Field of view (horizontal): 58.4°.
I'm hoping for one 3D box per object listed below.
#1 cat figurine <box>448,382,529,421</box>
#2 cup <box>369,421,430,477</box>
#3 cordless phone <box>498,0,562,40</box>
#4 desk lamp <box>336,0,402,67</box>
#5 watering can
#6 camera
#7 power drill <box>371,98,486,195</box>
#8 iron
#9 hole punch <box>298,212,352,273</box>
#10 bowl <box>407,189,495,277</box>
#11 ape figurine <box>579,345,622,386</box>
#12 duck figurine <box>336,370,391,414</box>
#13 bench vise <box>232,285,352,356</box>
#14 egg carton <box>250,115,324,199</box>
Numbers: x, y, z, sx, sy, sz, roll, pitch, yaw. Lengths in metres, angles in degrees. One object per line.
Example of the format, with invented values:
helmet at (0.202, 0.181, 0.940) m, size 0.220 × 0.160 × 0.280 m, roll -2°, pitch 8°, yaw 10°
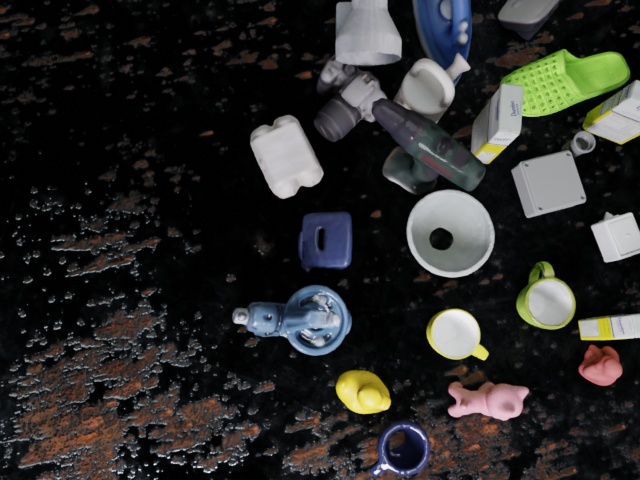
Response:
cat figurine at (0.306, 0.292, 1.032) m, size 0.128 × 0.117 × 0.067 m, roll -3°, pitch 81°, yaw -4°
cup at (0.132, 0.371, 1.019) m, size 0.118 × 0.095 × 0.091 m, roll -37°, pitch 86°, yaw -8°
cordless phone at (0.443, -0.497, 1.127) m, size 0.094 × 0.185 × 0.148 m, roll 36°, pitch 81°, yaw 2°
desk lamp at (0.082, -0.402, 1.072) m, size 0.118 × 0.213 × 0.203 m, roll -1°, pitch 81°, yaw -4°
watering can at (0.203, -0.283, 1.073) m, size 0.101 × 0.194 × 0.173 m, roll 28°, pitch 80°, yaw 1°
camera at (0.042, -0.270, 1.106) m, size 0.143 × 0.100 × 0.137 m, roll 43°, pitch 81°, yaw 3°
power drill at (0.180, -0.156, 1.044) m, size 0.229 × 0.208 × 0.076 m, roll 30°, pitch 81°, yaw 1°
iron at (0.261, -0.448, 1.128) m, size 0.118 × 0.141 × 0.258 m, roll -7°, pitch 82°, yaw -5°
hole punch at (0.010, 0.004, 1.067) m, size 0.101 × 0.091 × 0.109 m, roll 1°, pitch 81°, yaw -4°
bowl at (0.240, -0.009, 1.094) m, size 0.167 × 0.074 × 0.167 m, roll 1°, pitch 81°, yaw -4°
ape figurine at (0.531, 0.238, 1.070) m, size 0.078 × 0.092 × 0.076 m, roll -17°, pitch 83°, yaw -6°
duck figurine at (0.081, 0.278, 1.034) m, size 0.104 × 0.086 × 0.077 m, roll 25°, pitch 80°, yaw 0°
bench vise at (-0.041, 0.146, 0.977) m, size 0.207 × 0.219 × 0.121 m, roll -14°, pitch 82°, yaw -6°
egg carton at (-0.066, -0.159, 1.097) m, size 0.107 × 0.069 × 0.150 m, roll -26°, pitch 84°, yaw -7°
